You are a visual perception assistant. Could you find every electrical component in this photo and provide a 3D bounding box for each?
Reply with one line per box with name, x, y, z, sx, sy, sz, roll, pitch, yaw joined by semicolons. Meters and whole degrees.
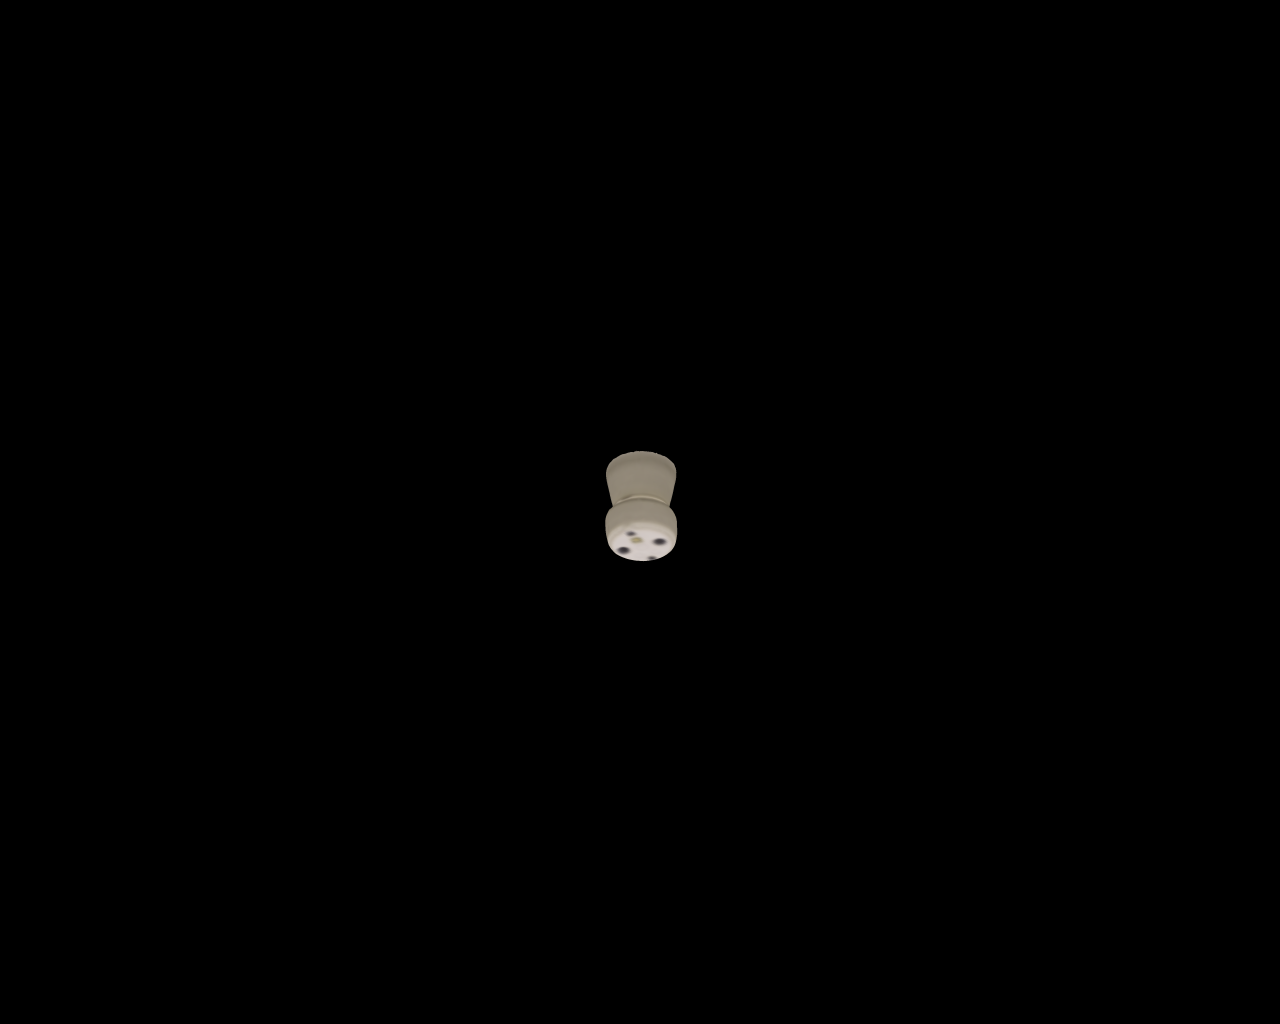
electrical component;0.001;-0.003;0.650;0.045;0.055;0.044;0;-33;0
